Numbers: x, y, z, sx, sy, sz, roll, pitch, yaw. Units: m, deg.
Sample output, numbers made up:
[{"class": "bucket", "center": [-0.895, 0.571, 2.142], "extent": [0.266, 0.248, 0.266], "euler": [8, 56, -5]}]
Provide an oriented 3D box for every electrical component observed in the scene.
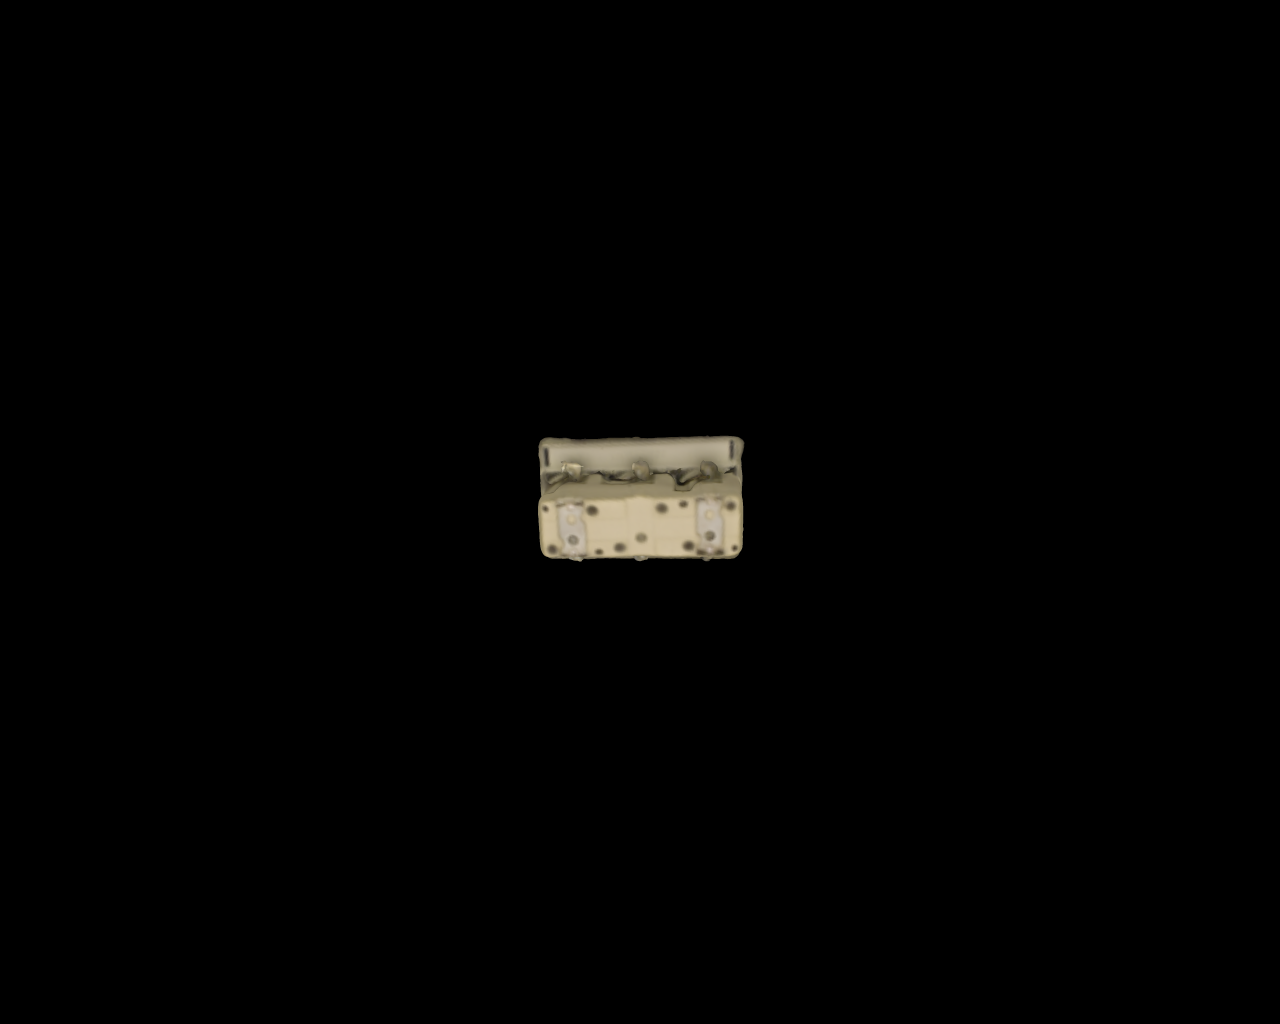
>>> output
[{"class": "electrical component", "center": [0.001, -0.003, 0.650], "extent": [0.121, 0.078, 0.063], "euler": [0, 25, 0]}]
